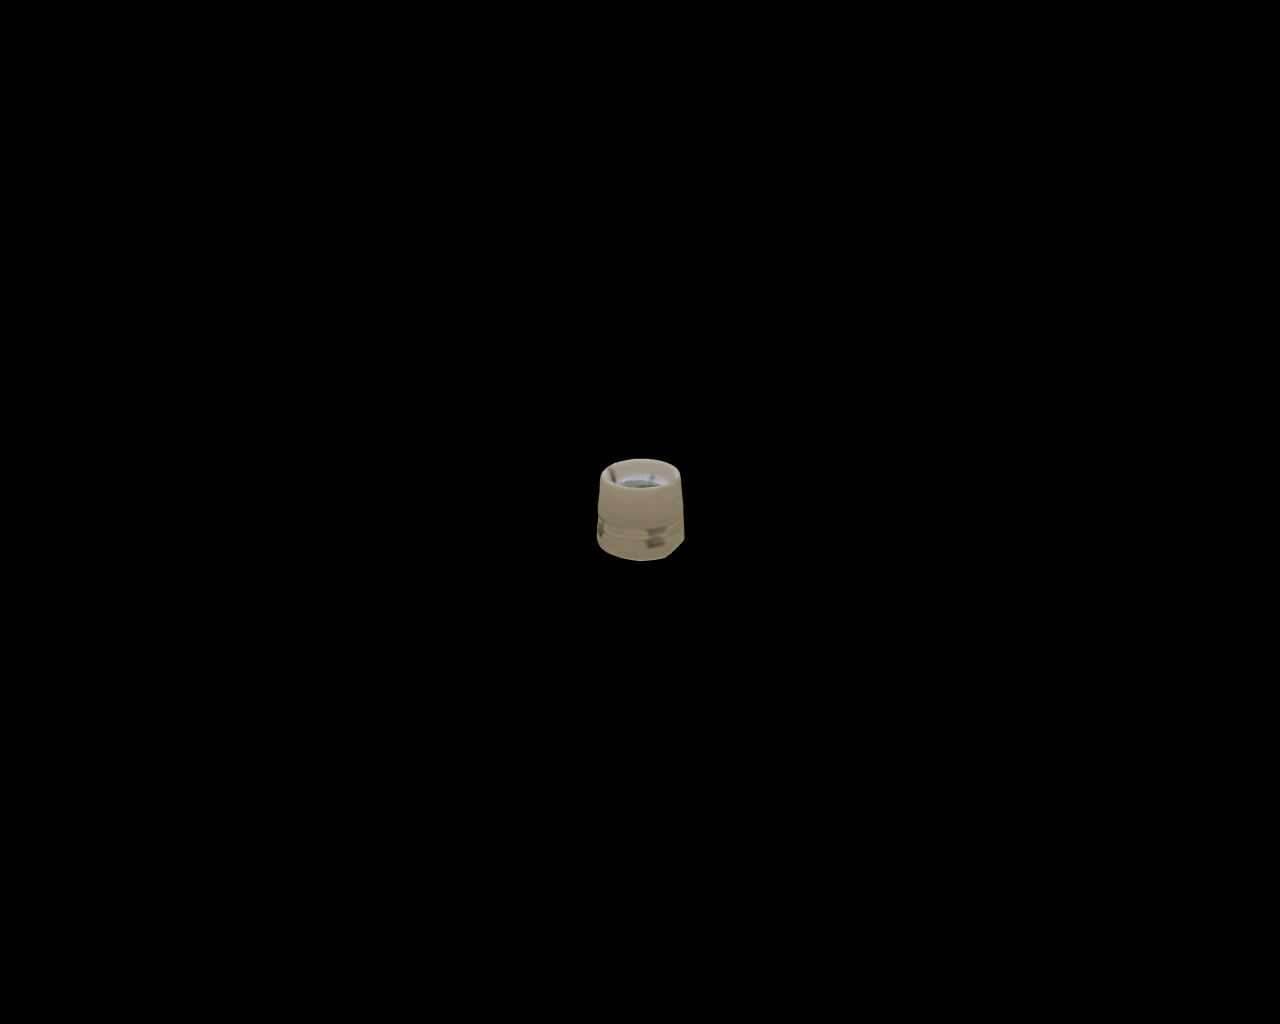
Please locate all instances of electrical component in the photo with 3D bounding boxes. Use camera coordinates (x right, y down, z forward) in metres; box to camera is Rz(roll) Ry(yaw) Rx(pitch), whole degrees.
[{"bbox_3d":[0.001,-0.003,0.650,0.055,0.047,0.055,0,25,0],"label":"electrical component"}]
